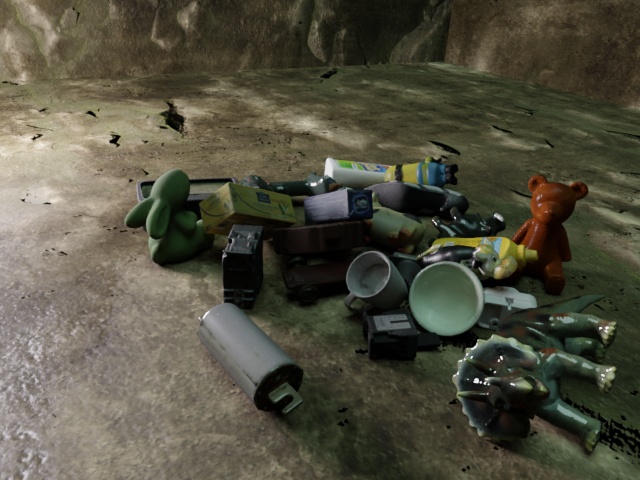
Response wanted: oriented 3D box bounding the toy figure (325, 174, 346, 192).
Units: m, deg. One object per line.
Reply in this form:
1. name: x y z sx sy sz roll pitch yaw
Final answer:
1. toy figure: 0.050 -0.106 1.295 0.058 0.064 0.155 -30 48 -22

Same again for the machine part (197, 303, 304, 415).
1. machine part: -0.102 0.159 0.756 0.079 0.079 0.244 -17 32 -34

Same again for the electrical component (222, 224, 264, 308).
1. electrical component: -0.132 0.039 0.949 0.058 0.114 0.134 6 29 1

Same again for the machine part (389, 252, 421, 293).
1. machine part: 0.170 0.063 1.022 0.084 0.039 0.139 14 26 3

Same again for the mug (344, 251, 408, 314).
1. mug: 0.098 0.086 0.910 0.081 0.109 0.107 41 4 42

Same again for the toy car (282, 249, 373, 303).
1. toy car: 0.030 0.067 0.979 0.202 0.053 0.089 -8 49 -19

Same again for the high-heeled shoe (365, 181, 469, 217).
1. high-heeled shoe: 0.237 -0.106 1.322 0.249 0.086 0.145 18 21 27

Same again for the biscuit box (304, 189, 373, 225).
1. biscuit box: 0.035 -0.068 1.140 0.059 0.062 0.203 -3 0 -27

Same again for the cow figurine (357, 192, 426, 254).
1. cow figurine: 0.136 -0.039 1.166 0.195 0.085 0.127 19 37 33

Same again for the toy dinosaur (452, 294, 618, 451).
1. toy dinosaur: 0.311 0.160 0.771 0.192 0.131 0.405 16 24 22

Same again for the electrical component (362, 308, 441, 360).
1. electrical component: 0.129 0.146 0.836 0.119 0.047 0.075 -2 28 -1

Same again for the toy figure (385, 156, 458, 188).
1. toy figure: 0.249 -0.160 1.343 0.180 0.089 0.082 -2 64 37

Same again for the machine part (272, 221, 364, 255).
1. machine part: -0.002 -0.003 1.036 0.179 0.056 0.179 -5 1 0

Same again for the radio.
1. radio: -0.294 -0.084 1.214 0.230 0.073 0.131 -5 28 -14

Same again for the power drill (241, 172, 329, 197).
1. power drill: -0.086 -0.111 1.268 0.207 0.085 0.232 -11 17 -18

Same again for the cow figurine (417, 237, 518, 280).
1. cow figurine: 0.254 0.039 0.938 0.167 0.098 0.068 -23 10 42

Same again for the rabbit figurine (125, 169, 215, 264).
1. rabbit figurine: -0.298 -0.050 1.042 0.121 0.170 0.159 17 30 27

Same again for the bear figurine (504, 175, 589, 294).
1. bear figurine: 0.434 -0.016 1.030 0.120 0.195 0.132 17 31 19

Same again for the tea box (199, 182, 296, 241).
1. tea box: -0.141 -0.053 1.070 0.098 0.068 0.169 -27 -21 33

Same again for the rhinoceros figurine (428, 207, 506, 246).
1. rhinoceros figurine: 0.322 -0.020 1.159 0.190 0.073 0.112 -17 32 -33
